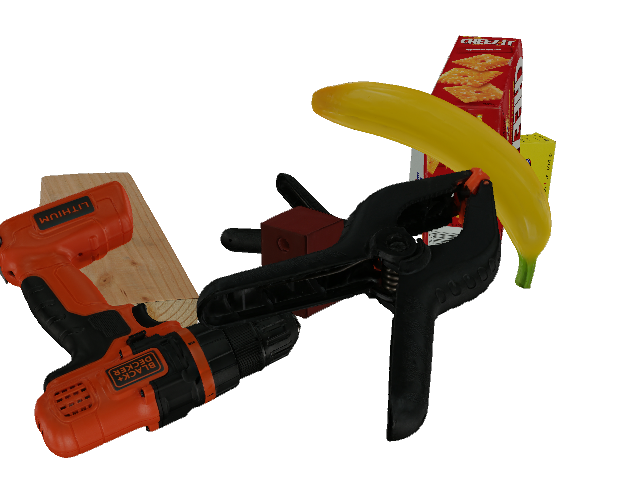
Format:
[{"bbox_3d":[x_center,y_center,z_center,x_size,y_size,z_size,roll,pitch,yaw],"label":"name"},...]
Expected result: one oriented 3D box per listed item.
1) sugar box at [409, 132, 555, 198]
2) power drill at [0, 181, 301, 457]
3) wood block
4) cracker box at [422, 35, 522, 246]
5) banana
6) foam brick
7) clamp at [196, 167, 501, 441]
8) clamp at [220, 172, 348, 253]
[{"bbox_3d":[0.189,-0.073,1.252,0.175,0.093,0.048,-8,22,-27],"label":"sugar box"},{"bbox_3d":[-0.130,0.043,0.738,0.184,0.057,0.188,-22,52,-22],"label":"power drill"},{"bbox_3d":[-0.191,0.029,0.979,0.090,0.091,0.206,-5,36,-28],"label":"wood block"},{"bbox_3d":[0.145,-0.083,0.994,0.072,0.164,0.213,5,27,14],"label":"cracker box"},{"bbox_3d":[0.086,-0.053,0.711,0.198,0.070,0.037,41,8,-1],"label":"banana"},{"bbox_3d":[-0.015,0.018,0.916,0.053,0.078,0.051,17,28,40],"label":"foam brick"},{"bbox_3d":[0.040,0.022,0.510,0.171,0.039,0.120,-33,59,-30],"label":"clamp"},{"bbox_3d":[0.004,0.003,1.174,0.210,0.036,0.164,27,36,16],"label":"clamp"}]
